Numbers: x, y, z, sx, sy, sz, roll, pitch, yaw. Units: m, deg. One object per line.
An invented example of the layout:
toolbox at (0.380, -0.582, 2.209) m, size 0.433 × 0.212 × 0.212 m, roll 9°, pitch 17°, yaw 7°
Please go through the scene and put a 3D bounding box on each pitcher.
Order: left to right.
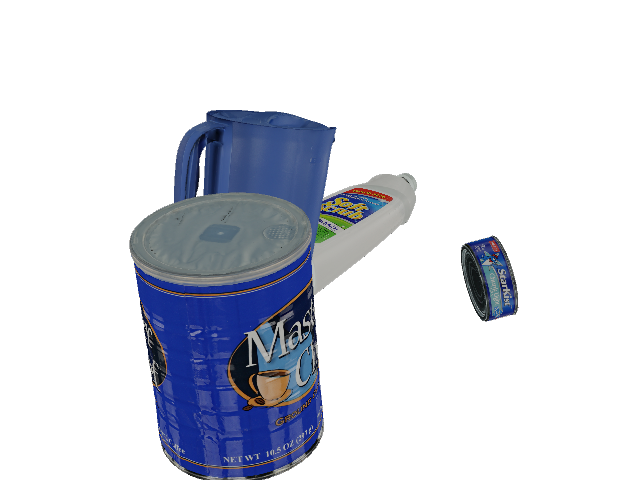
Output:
pitcher at (-0.072, -0.013, 1.105) m, size 0.149 × 0.243 × 0.145 m, roll 8°, pitch 12°, yaw 2°

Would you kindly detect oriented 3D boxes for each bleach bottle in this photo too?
bleach bottle at (0.030, -0.023, 1.283) m, size 0.103 × 0.068 × 0.250 m, roll 22°, pitch 38°, yaw 30°

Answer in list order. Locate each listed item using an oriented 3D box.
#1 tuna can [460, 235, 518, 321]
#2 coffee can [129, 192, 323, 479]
tuna can at (0.175, 0.040, 1.111) m, size 0.033 × 0.086 × 0.086 m, roll -14°, pitch 1°, yaw -5°
coffee can at (-0.052, 0.056, 0.632) m, size 0.103 × 0.140 × 0.103 m, roll -3°, pitch 28°, yaw 1°
